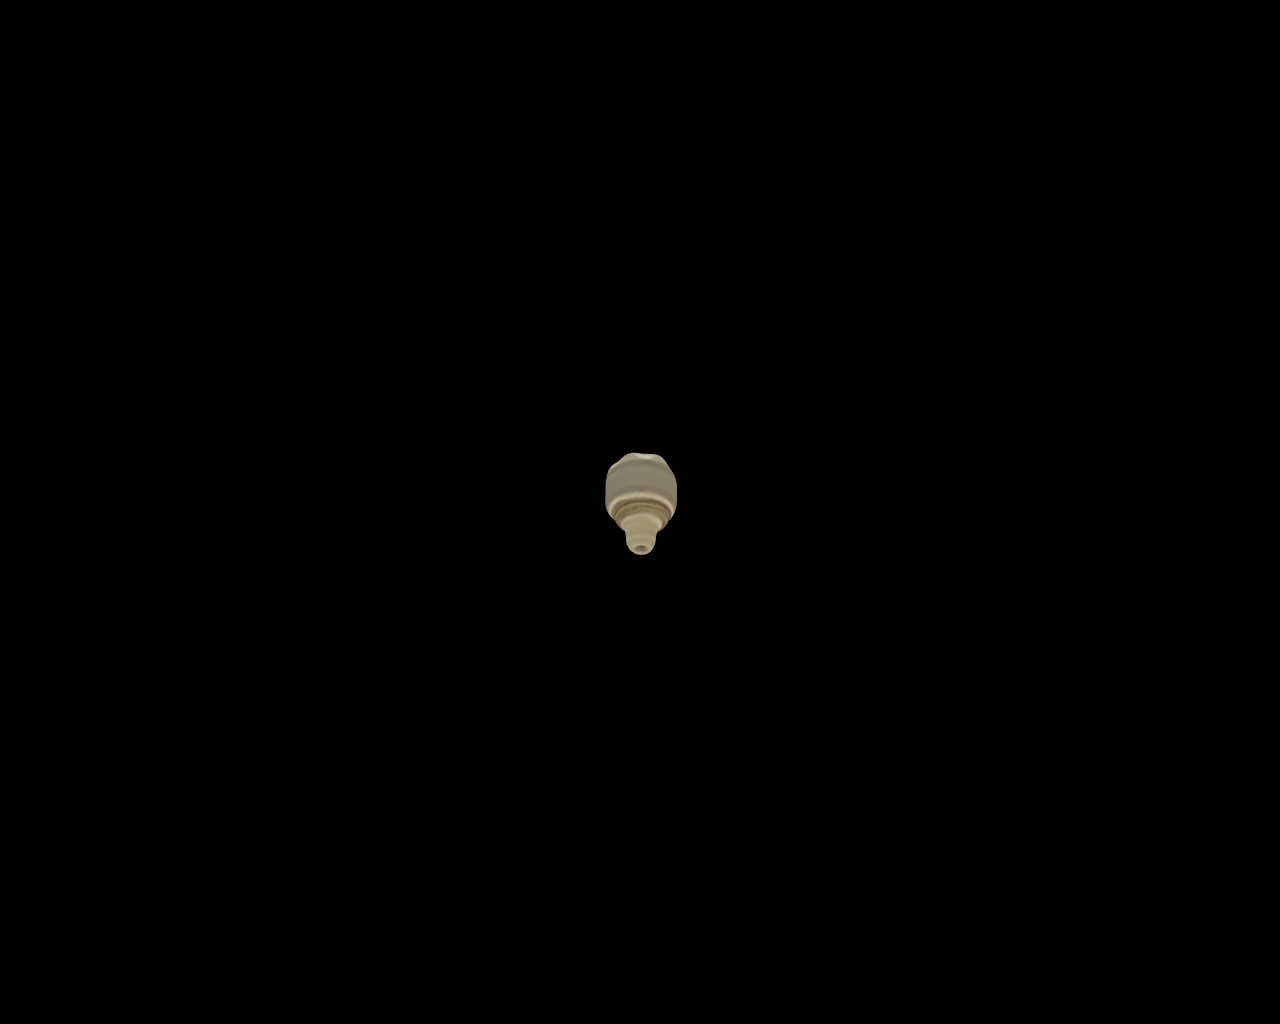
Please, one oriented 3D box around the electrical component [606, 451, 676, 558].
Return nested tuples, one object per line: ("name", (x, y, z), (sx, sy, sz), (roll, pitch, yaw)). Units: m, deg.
("electrical component", (0.001, -0.003, 0.650), (0.043, 0.062, 0.043), (0, -34, 0))
